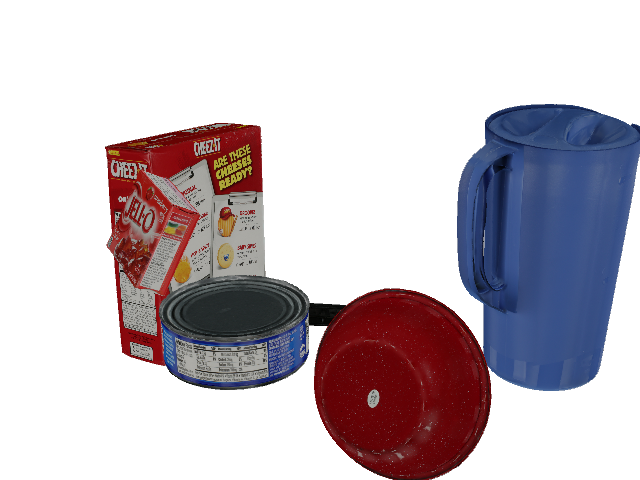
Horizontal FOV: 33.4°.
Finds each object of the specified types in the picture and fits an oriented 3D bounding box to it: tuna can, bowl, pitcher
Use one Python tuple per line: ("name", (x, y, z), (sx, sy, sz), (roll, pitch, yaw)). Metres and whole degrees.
("tuna can", (-0.048, 0.052, 0.612), (0.086, 0.034, 0.086), (-1, 21, 0))
("bowl", (0.053, 0.122, 0.863), (0.162, 0.162, 0.055), (0, 3, 30))
("pitcher", (0.197, 0.009, 0.946), (0.149, 0.243, 0.145), (5, 23, 10))

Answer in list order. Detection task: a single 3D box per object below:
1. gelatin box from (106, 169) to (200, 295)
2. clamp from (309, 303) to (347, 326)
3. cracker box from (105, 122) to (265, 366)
("gelatin box", (-0.136, -0.008, 0.857), (0.030, 0.073, 0.089), (19, 14, -33))
("clamp", (-0.084, 0.091, 1.253), (0.210, 0.036, 0.164), (14, 23, 27))
("cracker box", (-0.131, -0.002, 1.077), (0.072, 0.214, 0.163), (8, 18, 35))
